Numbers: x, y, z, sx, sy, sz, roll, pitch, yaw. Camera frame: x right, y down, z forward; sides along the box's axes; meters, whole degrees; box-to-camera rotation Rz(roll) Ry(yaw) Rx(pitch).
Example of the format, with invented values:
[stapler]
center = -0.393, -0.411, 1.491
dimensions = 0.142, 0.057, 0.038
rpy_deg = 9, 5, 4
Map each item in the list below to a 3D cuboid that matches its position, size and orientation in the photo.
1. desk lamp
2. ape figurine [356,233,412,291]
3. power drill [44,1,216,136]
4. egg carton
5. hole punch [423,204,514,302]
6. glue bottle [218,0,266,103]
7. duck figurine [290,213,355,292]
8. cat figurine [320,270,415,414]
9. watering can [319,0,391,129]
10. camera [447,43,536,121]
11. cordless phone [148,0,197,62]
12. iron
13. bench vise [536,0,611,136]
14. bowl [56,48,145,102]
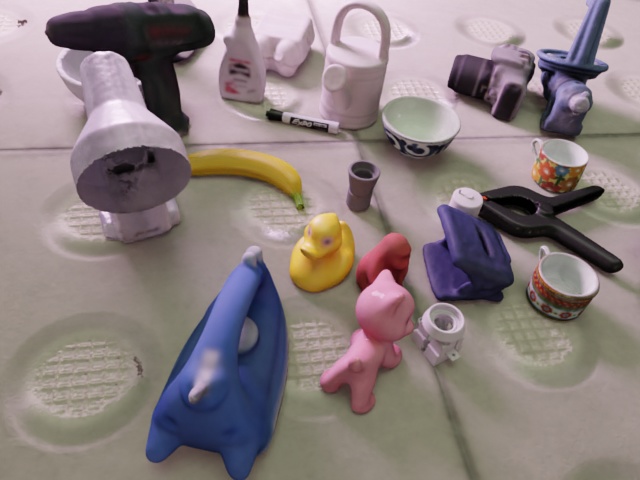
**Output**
[desk lamp]
center = -0.229, -0.094, 0.674
dimensions = 0.118, 0.213, 0.202
rpy_deg = -14, 51, -20
[ape figurine]
center = 0.084, 0.031, 0.686
dimensions = 0.076, 0.092, 0.078
rpy_deg = 34, 52, 22
[power drill]
center = -0.251, -0.236, 0.807
dimensions = 0.230, 0.208, 0.075
rpy_deg = -32, 58, -31
[egg carton]
center = -0.069, -0.363, 1.048
dimensions = 0.107, 0.069, 0.150
rpy_deg = 12, 47, 3
[hole punch]
center = 0.190, 0.014, 0.717
dimensions = 0.101, 0.091, 0.108
rpy_deg = 0, 47, -8
[glue bottle]
center = -0.124, -0.303, 0.912
dimensions = 0.078, 0.173, 0.037
rpy_deg = 7, 46, -1
[duck figurine]
center = 0.006, 0.003, 0.705
dimensions = 0.077, 0.086, 0.105
rpy_deg = 28, 50, 18
[cat figurine]
center = 0.058, 0.098, 0.601
dimensions = 0.067, 0.118, 0.128
rpy_deg = 26, 49, 16
[watering can]
center = 0.057, -0.276, 0.899
dimensions = 0.101, 0.194, 0.173
rpy_deg = 6, 47, -2
[camera]
center = 0.306, -0.302, 1.023
dimensions = 0.136, 0.101, 0.143
rpy_deg = 18, 47, 9
[cordless phone]
center = -0.259, -0.422, 0.996
dimensions = 0.094, 0.185, 0.147
rpy_deg = 11, 47, 3
[iron]
center = -0.086, 0.090, 0.572
dimensions = 0.118, 0.141, 0.258
rpy_deg = 11, 47, 2
[bench vise]
center = 0.444, -0.298, 0.957
dimensions = 0.121, 0.220, 0.207
rpy_deg = -2, 47, -9
[bowl]
center = -0.321, -0.254, 0.906
dimensions = 0.167, 0.075, 0.167
rpy_deg = 4, 47, -4
